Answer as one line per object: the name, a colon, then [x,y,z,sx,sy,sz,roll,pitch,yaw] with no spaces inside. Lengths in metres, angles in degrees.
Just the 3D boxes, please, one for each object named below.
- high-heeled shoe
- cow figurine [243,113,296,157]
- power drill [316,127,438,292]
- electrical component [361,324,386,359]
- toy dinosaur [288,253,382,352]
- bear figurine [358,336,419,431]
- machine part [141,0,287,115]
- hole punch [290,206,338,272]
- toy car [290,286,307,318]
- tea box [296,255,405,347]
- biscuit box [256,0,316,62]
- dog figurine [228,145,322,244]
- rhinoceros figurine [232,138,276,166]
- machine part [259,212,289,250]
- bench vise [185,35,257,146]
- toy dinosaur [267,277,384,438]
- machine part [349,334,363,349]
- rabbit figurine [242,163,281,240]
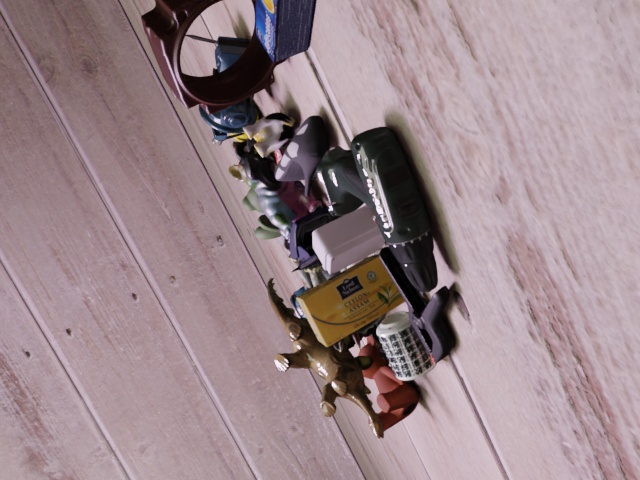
high-heeled shoe: [-0.035,-0.174,0.991,0.249,0.086,0.145,-120,32,-64]
cow figurine: [-0.090,-0.217,1.074,0.068,0.098,0.167,58,-174,-7]
power drill: [0.077,-0.049,0.766,0.231,0.086,0.207,69,169,-24]
electrical component: [0.132,0.226,1.201,0.102,0.045,0.078,49,161,45]
toy dinosaur: [0.021,0.102,1.224,0.405,0.131,0.192,-129,20,-68]
bear figurine: [0.132,0.319,1.231,0.196,0.132,0.120,47,137,35]
machine part: [-0.157,-0.313,0.845,0.087,0.201,0.200,52,164,31]
hole punch: [-0.002,-0.003,1.069,0.092,0.142,0.116,59,153,6]
toy car: [0.012,0.151,1.364,0.103,0.161,0.109,-37,75,40]
tea box: [0.056,0.106,0.963,0.098,0.170,0.068,61,169,-5]
biscuit box: [-0.047,-0.321,0.714,0.059,0.063,0.202,61,167,11]
dog figurine: [-0.094,-0.101,1.153,0.219,0.108,0.191,46,176,15]
rhinoceros figurine: [-0.152,-0.199,1.289,0.190,0.112,0.073,60,-150,-81]
machine part: [-0.102,-0.045,1.477,0.243,0.079,0.079,49,162,47]
bench vise: [-0.201,-0.297,1.127,0.224,0.129,0.240,67,152,21]
toy dinosaur: [-0.008,0.238,1.184,0.472,0.105,0.198,47,-160,27]
machine part: [0.021,0.244,1.380,0.179,0.179,0.056,-173,72,-75]
rabbit figurine: [-0.089,-0.072,1.264,0.170,0.159,0.121,43,153,14]
